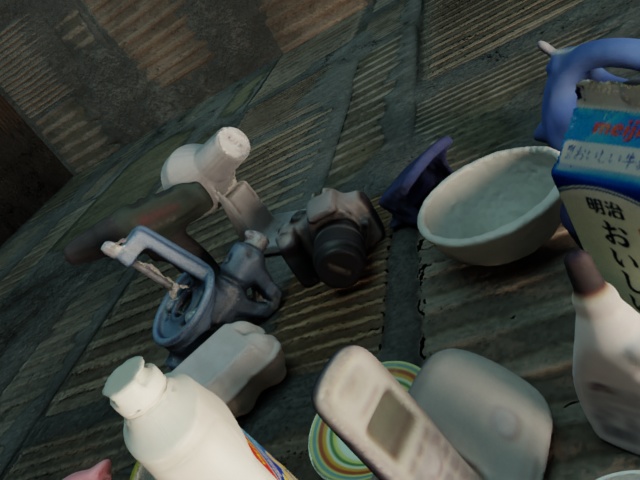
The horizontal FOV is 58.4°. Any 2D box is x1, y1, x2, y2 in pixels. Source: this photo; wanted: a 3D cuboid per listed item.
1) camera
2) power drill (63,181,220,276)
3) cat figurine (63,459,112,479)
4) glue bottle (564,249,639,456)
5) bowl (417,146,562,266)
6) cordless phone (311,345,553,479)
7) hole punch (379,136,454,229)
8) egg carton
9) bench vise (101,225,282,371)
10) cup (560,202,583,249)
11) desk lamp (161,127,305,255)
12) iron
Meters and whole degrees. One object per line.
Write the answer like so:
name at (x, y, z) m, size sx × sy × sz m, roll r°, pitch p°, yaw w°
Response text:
camera at (0.007, 0.003, 0.766) m, size 0.143 × 0.101 × 0.136 m, roll -27°, pitch 27°, yaw 16°
power drill at (-0.245, 0.024, 0.904) m, size 0.230 × 0.209 × 0.075 m, roll -39°, pitch 26°, yaw -10°
cat figurine at (-0.246, 0.281, 0.568) m, size 0.128 × 0.118 × 0.067 m, roll -32°, pitch 26°, yaw 5°
glue bottle at (0.185, 0.072, 0.352) m, size 0.037 × 0.173 × 0.077 m, roll -46°, pitch 28°, yaw -23°
bowl at (0.195, -0.025, 0.621) m, size 0.167 × 0.075 × 0.167 m, roll -27°, pitch 27°, yaw 15°
cordless phone at (0.077, 0.117, 0.388) m, size 0.093 × 0.185 × 0.148 m, roll -10°, pitch 35°, yaw 41°
hole punch at (0.131, -0.078, 0.768) m, size 0.109 × 0.091 × 0.100 m, roll -46°, pitch 28°, yaw -23°
egg carton at (-0.113, 0.163, 0.669) m, size 0.150 × 0.069 × 0.107 m, roll -43°, pitch 27°, yaw -17°
bench vise at (-0.170, 0.047, 0.763) m, size 0.121 × 0.220 × 0.208 m, roll -8°, pitch 37°, yaw 43°
cup at (0.273, -0.008, 0.476) m, size 0.117 × 0.095 × 0.091 m, roll -22°, pitch 29°, yaw 25°
desk lamp at (-0.139, -0.082, 0.954) m, size 0.202 × 0.214 × 0.118 m, roll -9°, pitch 36°, yaw 42°
iron at (0.336, -0.153, 0.597) m, size 0.119 × 0.142 × 0.257 m, roll -40°, pitch 26°, yaw -11°
